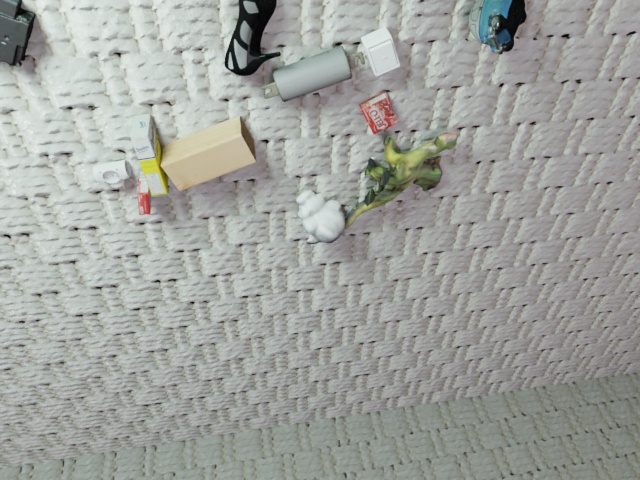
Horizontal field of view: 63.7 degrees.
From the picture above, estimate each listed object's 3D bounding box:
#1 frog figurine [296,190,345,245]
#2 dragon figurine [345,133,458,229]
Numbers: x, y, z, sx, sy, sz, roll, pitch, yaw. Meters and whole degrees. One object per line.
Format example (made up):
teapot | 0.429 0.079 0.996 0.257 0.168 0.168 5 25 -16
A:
frog figurine | 0.004 -0.073 1.446 0.139 0.124 0.156 -35 132 -27
dragon figurine | 0.239 -0.160 1.435 0.243 0.125 0.401 2 143 -28
